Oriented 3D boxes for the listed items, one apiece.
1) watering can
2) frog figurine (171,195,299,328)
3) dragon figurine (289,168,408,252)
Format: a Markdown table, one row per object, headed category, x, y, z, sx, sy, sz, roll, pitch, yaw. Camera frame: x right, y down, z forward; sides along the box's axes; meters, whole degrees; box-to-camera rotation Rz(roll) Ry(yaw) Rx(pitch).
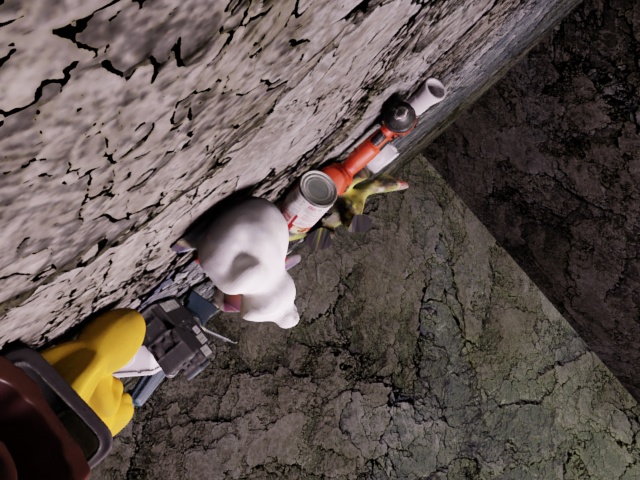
| category | x | y | z | sx | sy | sz | roll | pitch | yaw |
| --- | --- | --- | --- | --- | --- | --- | --- | --- | --- |
| watering can | -0.205 | 0.132 | 1.354 | 0.345 | 0.104 | 0.226 | -31 | 180 | 16 |
| frog figurine | -0.071 | 0.032 | 0.606 | 0.122 | 0.160 | 0.138 | -42 | 177 | 13 |
| dragon figurine | 0.003 | -0.056 | 1.112 | 0.411 | 0.122 | 0.243 | -22 | -176 | -3 |
